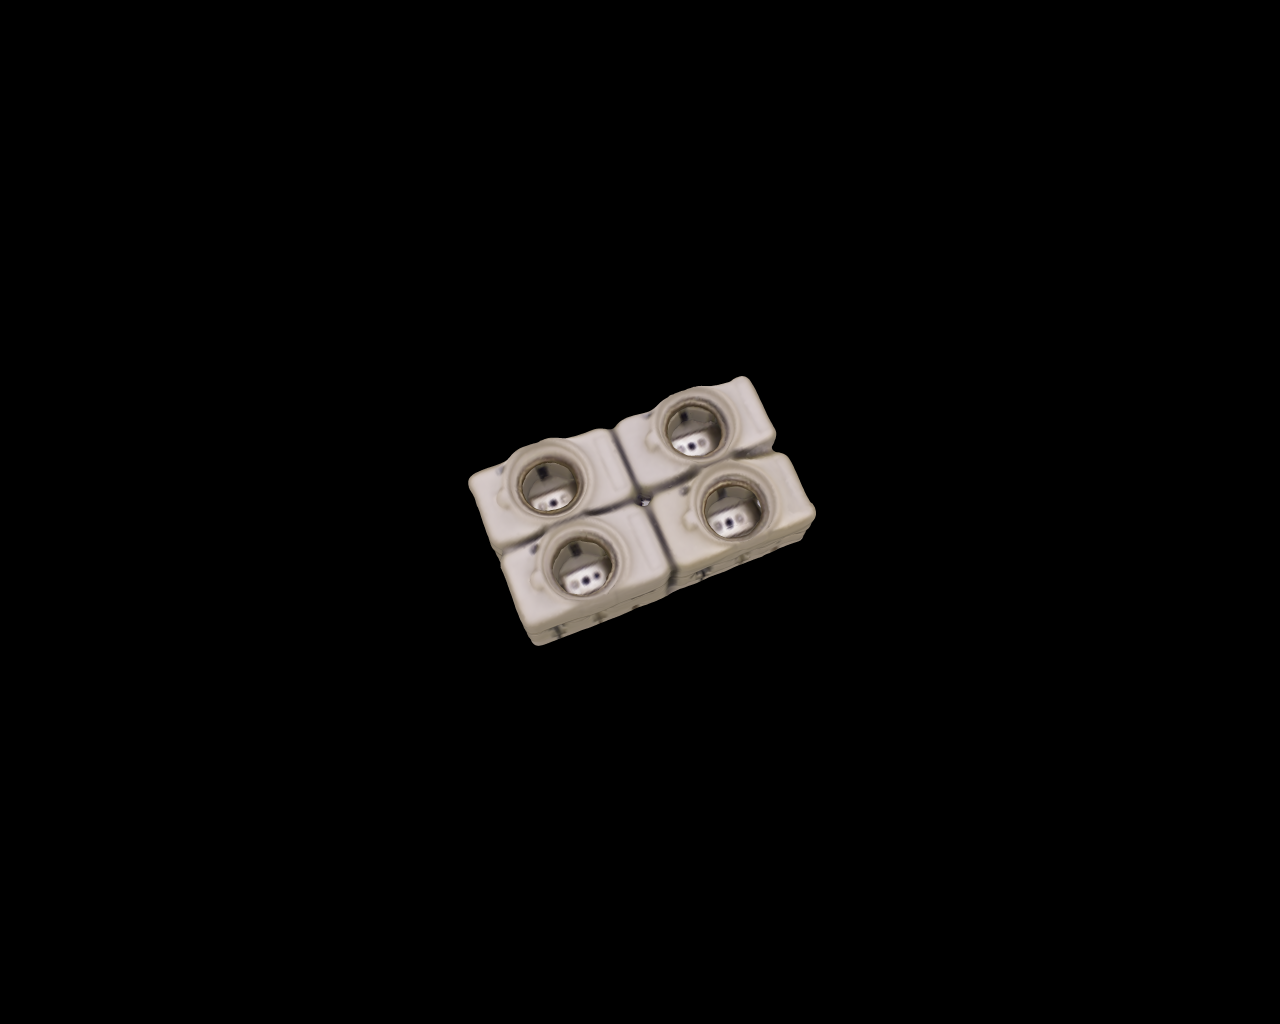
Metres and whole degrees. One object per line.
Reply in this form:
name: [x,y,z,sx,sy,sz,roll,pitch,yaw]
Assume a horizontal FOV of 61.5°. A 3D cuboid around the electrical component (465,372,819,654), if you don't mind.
electrical component: [0.001,-0.003,0.650,0.186,0.105,0.060,-21,-18,-7]
